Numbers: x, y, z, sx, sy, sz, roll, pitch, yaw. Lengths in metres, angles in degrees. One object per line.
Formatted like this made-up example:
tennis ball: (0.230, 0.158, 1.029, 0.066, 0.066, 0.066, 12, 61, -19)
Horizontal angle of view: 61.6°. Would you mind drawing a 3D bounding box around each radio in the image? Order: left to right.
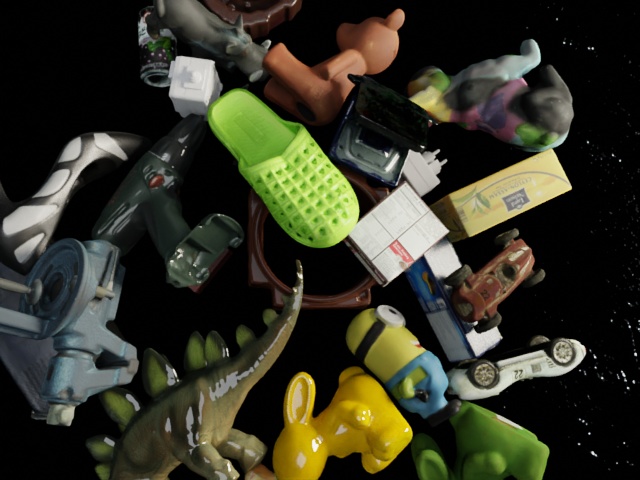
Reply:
radio: (-0.366, 0.107, 0.722, 0.131, 0.073, 0.229, -35, 88, -9)

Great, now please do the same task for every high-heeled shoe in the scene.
high-heeled shoe: (-0.314, -0.056, 0.714, 0.249, 0.086, 0.145, -24, 90, -36)

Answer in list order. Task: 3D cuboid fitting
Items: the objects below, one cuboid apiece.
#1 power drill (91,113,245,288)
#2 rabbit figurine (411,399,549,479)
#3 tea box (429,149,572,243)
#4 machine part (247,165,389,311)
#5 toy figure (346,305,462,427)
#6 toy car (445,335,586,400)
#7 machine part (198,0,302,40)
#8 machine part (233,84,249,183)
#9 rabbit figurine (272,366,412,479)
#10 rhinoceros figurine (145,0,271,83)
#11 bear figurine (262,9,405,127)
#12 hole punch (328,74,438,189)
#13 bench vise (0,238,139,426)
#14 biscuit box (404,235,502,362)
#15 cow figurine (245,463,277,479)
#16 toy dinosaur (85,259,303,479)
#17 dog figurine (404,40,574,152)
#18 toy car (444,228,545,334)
power drill: (-0.192, -0.050, 0.718, 0.232, 0.086, 0.207, -48, 60, -3)
rabbit figurine: (0.200, 0.313, 0.714, 0.159, 0.121, 0.170, 25, 87, 5)
tea box: (0.257, -0.061, 0.780, 0.170, 0.098, 0.068, -23, 85, -9)
machine part: (-0.002, -0.002, 0.757, 0.201, 0.087, 0.201, 0, 82, -6)
toy figure: (0.109, 0.168, 0.727, 0.089, 0.082, 0.180, -31, 69, -14)
toy car: (0.273, 0.178, 0.758, 0.202, 0.073, 0.056, -13, 84, -7)
machine part: (-0.109, -0.397, 0.819, 0.179, 0.056, 0.179, 0, 83, -4)
machine part: (-0.104, -0.158, 0.796, 0.084, 0.039, 0.139, -23, 86, -2)
rabbit figurine: (0.010, 0.247, 0.699, 0.173, 0.121, 0.162, -30, 74, -16)
rhinoceros figurine: (-0.150, -0.291, 0.763, 0.190, 0.112, 0.073, 28, 68, -35)
bear figurine: (0.024, -0.264, 0.780, 0.132, 0.120, 0.196, 37, 79, 5)
hole punch: (0.081, -0.145, 0.727, 0.142, 0.092, 0.116, 24, 45, -7)
bench vise: (-0.315, 0.086, 0.594, 0.129, 0.240, 0.223, 1, 69, 36)
biscuit box: (0.175, 0.068, 0.765, 0.063, 0.059, 0.202, -23, 84, -32)
cow figurine: (-0.034, 0.368, 0.715, 0.167, 0.068, 0.098, 25, 87, 1)
toy dinosaur: (-0.166, 0.226, 0.680, 0.471, 0.105, 0.198, -40, 78, 0)
dog figurine: (0.226, -0.189, 0.787, 0.219, 0.108, 0.191, -19, 65, -2)
toy car: (0.252, 0.050, 0.751, 0.202, 0.053, 0.089, -28, 83, -37)
